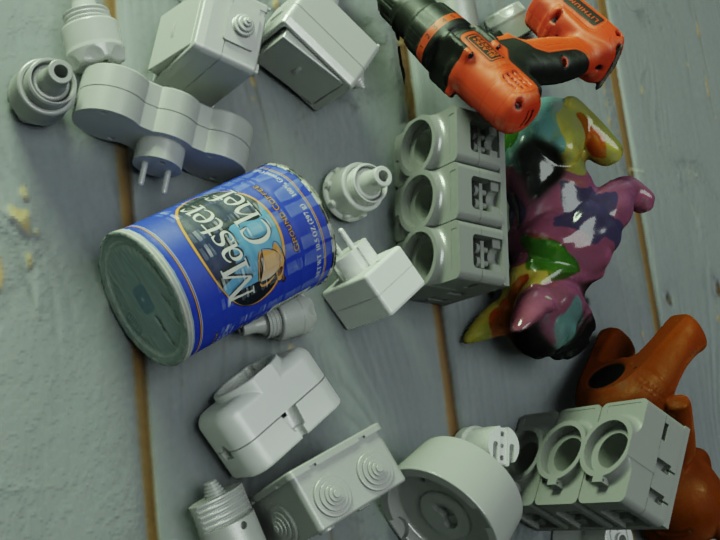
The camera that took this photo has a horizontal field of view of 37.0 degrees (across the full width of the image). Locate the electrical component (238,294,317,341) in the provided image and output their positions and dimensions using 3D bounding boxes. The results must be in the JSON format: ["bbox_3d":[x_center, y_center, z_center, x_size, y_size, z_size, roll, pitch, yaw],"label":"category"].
[{"bbox_3d":[-0.066,0.039,0.836,0.061,0.035,0.035,-13,85,-34],"label":"electrical component"}]

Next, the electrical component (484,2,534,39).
[{"bbox_3d":[0.152,-0.226,1.050,0.043,0.043,0.062,-35,99,-35],"label":"electrical component"}]

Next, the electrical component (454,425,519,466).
[{"bbox_3d":[0.108,0.152,0.917,0.040,0.046,0.040,10,72,-32],"label":"electrical component"}]

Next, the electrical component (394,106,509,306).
[{"bbox_3d":[0.073,-0.054,0.921,0.062,0.089,0.150,10,72,-32],"label":"electrical component"}]

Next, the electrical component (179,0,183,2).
[{"bbox_3d":[-0.120,-0.249,0.862,0.058,0.057,0.078,-28,94,-36],"label":"electrical component"}]

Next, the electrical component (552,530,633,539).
[{"bbox_3d":[0.208,0.239,0.950,0.044,0.065,0.044,10,72,-32],"label":"electrical component"}]

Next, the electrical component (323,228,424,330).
[{"bbox_3d":[0.000,0.000,0.873,0.047,0.066,0.076,-42,101,-35],"label":"electrical component"}]

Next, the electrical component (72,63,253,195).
[{"bbox_3d":[-0.148,-0.093,0.803,0.138,0.052,0.073,20,67,-30],"label":"electrical component"}]

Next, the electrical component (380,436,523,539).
[{"bbox_3d":[0.077,0.182,0.854,0.060,0.108,0.108,-42,102,-41],"label":"electrical component"}]

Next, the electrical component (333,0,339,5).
[{"bbox_3d":[-0.034,-0.246,0.931,0.044,0.044,0.065,17,73,-30],"label":"electrical component"}]

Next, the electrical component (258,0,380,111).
[{"bbox_3d":[-0.035,-0.179,0.898,0.096,0.062,0.061,42,58,-18],"label":"electrical component"}]

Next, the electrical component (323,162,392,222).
[{"bbox_3d":[0.002,-0.069,0.894,0.048,0.062,0.048,10,72,-32],"label":"electrical component"}]

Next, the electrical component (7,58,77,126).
[{"bbox_3d":[-0.221,-0.129,0.758,0.043,0.062,0.043,9,73,-32],"label":"electrical component"}]

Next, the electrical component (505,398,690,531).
[{"bbox_3d":[0.190,0.165,0.905,0.062,0.150,0.089,35,61,-24],"label":"electrical component"}]

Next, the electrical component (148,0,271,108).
[{"bbox_3d":[-0.115,-0.175,0.821,0.061,0.096,0.061,20,67,-28],"label":"electrical component"}]

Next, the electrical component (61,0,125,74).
[{"bbox_3d":[-0.201,-0.179,0.797,0.043,0.043,0.062,-11,82,-36],"label":"electrical component"}]

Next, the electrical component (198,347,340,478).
[{"bbox_3d":[-0.070,0.103,0.804,0.095,0.054,0.059,-39,100,-35],"label":"electrical component"}]

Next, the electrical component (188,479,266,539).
[{"bbox_3d":[-0.093,0.189,0.772,0.043,0.043,0.081,-23,91,-36],"label":"electrical component"}]

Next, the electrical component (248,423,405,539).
[{"bbox_3d":[-0.026,0.163,0.792,0.100,0.100,0.048,-24,79,-36],"label":"electrical component"}]
